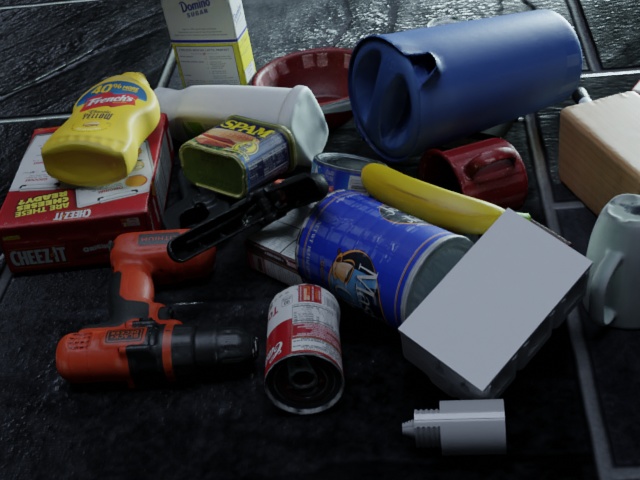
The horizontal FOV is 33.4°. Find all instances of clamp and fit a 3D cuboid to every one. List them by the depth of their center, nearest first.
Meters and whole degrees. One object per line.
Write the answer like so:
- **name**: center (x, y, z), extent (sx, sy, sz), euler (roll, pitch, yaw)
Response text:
- **clamp**: center (-0.046, -0.038, 1.055), extent (0.165, 0.036, 0.209), euler (-22, 6, 19)
- **clamp**: center (-0.114, -0.034, 1.168), extent (0.120, 0.039, 0.171), euler (-5, 34, 12)

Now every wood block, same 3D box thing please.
- **wood block**: center (0.327, -0.060, 1.064), extent (0.090, 0.090, 0.206), euler (-15, 35, -11)

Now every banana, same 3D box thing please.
- **banana**: center (0.101, -0.038, 1.028), extent (0.198, 0.037, 0.069), euler (23, 10, 37)

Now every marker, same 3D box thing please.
- **marker**: center (0.319, -0.146, 1.250), extent (0.020, 0.020, 0.121), euler (-8, 35, 0)

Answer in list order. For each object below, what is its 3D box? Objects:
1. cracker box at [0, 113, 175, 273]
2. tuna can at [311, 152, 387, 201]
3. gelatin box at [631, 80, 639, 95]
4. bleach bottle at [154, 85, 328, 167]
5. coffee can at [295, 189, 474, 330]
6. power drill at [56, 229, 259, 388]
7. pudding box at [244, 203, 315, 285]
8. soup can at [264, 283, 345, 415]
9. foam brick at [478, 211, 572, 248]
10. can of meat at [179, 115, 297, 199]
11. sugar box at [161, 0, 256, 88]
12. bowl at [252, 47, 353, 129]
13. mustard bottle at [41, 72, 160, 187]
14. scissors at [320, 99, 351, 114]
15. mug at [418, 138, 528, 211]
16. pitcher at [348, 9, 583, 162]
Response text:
- **cracker box**: center (-0.256, -0.056, 1.199), extent (0.164, 0.072, 0.213), euler (-6, 36, 3)
- **tuna can**: center (0.032, -0.069, 1.162), extent (0.086, 0.034, 0.086), euler (8, 16, -3)
- **gelatin box**: center (0.377, -0.152, 1.199), extent (0.030, 0.073, 0.089), euler (17, 41, 30)
- **bleach bottle**: center (-0.120, -0.149, 1.276), extent (0.251, 0.102, 0.068), euler (11, 64, 27)
- **coffee can**: center (0.061, 0.022, 0.991), extent (0.102, 0.103, 0.140), euler (-34, 42, -32)
- **power drill**: center (-0.145, 0.062, 1.018), extent (0.184, 0.057, 0.187), euler (-3, 34, 3)
- **pudding box**: center (-0.007, 0.001, 1.092), extent (0.090, 0.039, 0.113), euler (22, 42, 40)
- **soup can**: center (-0.013, 0.093, 0.935), extent (0.068, 0.068, 0.102), euler (-6, 34, 4)
- **foam brick**: center (0.195, 0.018, 1.013), extent (0.052, 0.051, 0.078), euler (-26, 39, -23)
- **can of meat**: center (-0.092, -0.091, 1.173), extent (0.102, 0.057, 0.083), euler (18, 37, 35)
- **sugar box**: center (-0.134, -0.237, 1.339), extent (0.093, 0.176, 0.048), euler (4, 37, 17)
- **bowl**: center (-0.002, -0.183, 1.340), extent (0.162, 0.055, 0.162), euler (-6, 35, 4)
- **mustard bottle**: center (-0.231, -0.134, 1.189), extent (0.096, 0.058, 0.191), euler (1, 37, 12)
- **scissors**: center (0.103, -0.156, 1.270), extent (0.201, 0.096, 0.016), euler (-26, 13, -3)
- **mug**: center (0.162, -0.063, 1.088), extent (0.081, 0.117, 0.093), euler (-17, 70, -20)
- **pitcher**: center (0.157, -0.173, 1.161), extent (0.242, 0.145, 0.149), euler (-17, 33, -27)
